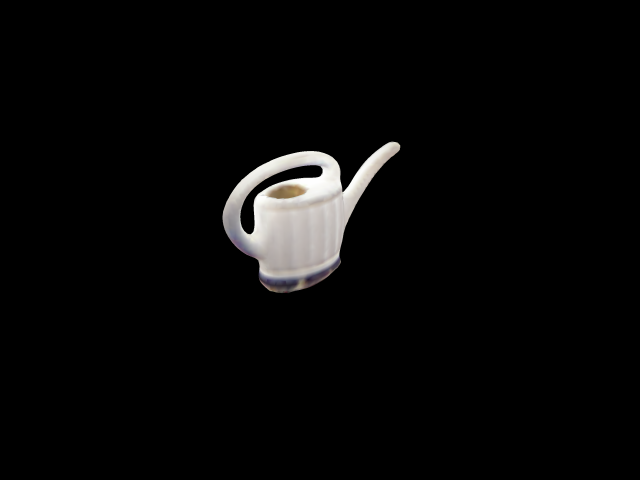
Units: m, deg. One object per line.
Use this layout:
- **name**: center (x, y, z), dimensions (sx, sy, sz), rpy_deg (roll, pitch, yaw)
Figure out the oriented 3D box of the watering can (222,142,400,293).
- **watering can**: center (0.003, -0.043, 0.850), dimensions (0.350, 0.220, 0.105), rpy_deg (-18, 31, -32)
